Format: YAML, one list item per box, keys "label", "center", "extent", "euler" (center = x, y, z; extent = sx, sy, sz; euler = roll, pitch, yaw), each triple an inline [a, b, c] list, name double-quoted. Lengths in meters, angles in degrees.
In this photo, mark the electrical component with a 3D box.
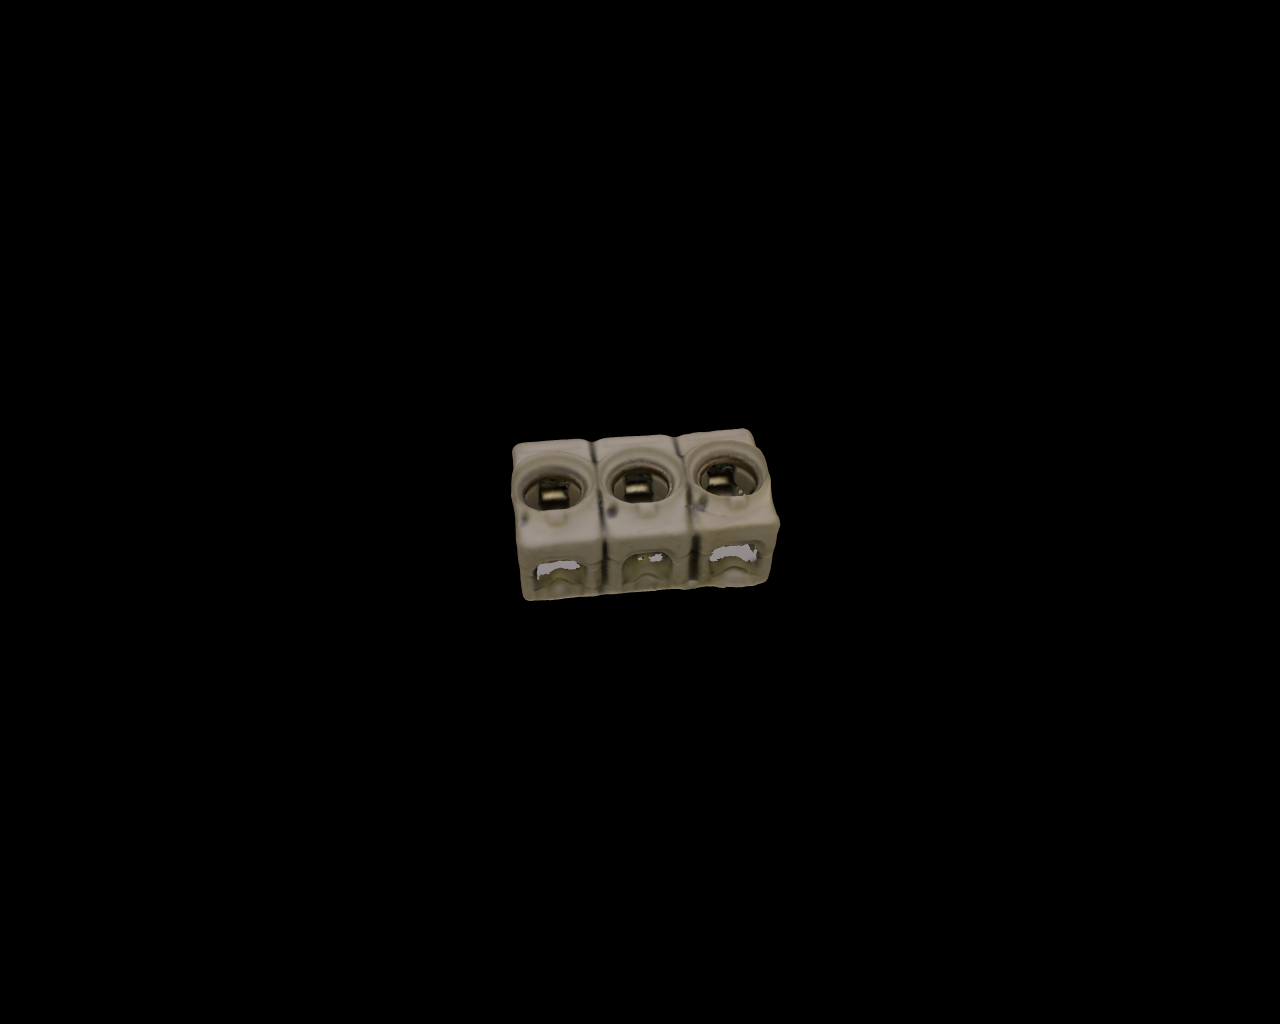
- label: "electrical component"
  center: [0.001, -0.003, 0.650]
  extent: [0.150, 0.090, 0.061]
  euler: [-4, -43, -4]
